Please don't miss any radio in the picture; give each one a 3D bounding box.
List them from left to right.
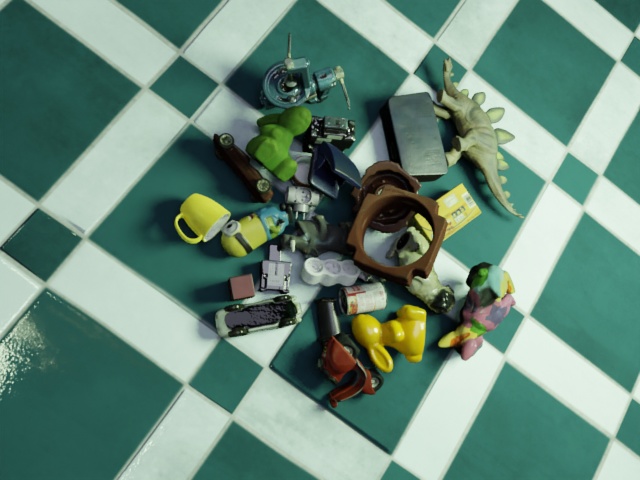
[{"bbox_3d":[0.244,-0.266,1.413,0.131,0.073,0.229,-9,80,-15],"label":"radio"}]

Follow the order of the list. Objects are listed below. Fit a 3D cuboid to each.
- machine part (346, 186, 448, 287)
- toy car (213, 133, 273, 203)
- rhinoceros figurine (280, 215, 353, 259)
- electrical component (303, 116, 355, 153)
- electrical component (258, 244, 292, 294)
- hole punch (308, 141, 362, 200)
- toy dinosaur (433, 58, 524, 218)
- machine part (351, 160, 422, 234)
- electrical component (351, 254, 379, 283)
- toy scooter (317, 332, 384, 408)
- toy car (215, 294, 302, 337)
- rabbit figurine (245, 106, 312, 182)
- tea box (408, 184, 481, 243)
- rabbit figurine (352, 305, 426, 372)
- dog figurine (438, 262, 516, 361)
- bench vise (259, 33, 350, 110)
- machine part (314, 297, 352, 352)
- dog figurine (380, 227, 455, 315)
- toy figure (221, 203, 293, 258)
[{"bbox_3d":[0.177,-0.008,1.237,0.202,0.087,0.201,19,77,20],"label":"machine part"},{"bbox_3d":[-0.183,-0.173,1.281,0.053,0.089,0.202,-38,88,-17],"label":"toy car"},{"bbox_3d":[-0.003,-0.004,1.303,0.190,0.073,0.112,4,92,-17],"label":"rhinoceros figurine"},{"bbox_3d":[0.024,-0.259,1.324,0.115,0.134,0.058,2,76,-14],"label":"electrical component"},{"bbox_3d":[-0.105,0.067,1.274,0.075,0.048,0.119,9,79,-12],"label":"electrical component"},{"bbox_3d":[0.040,-0.173,1.292,0.142,0.092,0.116,26,60,-40],"label":"hole punch"},{"bbox_3d":[0.422,-0.267,1.441,0.198,0.105,0.471,-15,88,-20],"label":"toy dinosaur"},{"bbox_3d":[0.166,-0.107,1.336,0.179,0.056,0.179,1,97,8],"label":"machine part"},{"bbox_3d":[0.111,0.070,1.338,0.094,0.021,0.063,32,73,-5],"label":"electrical component"},{"bbox_3d":[0.053,0.311,1.242,0.135,0.075,0.183,-40,107,-6],"label":"toy scooter"},{"bbox_3d":[-0.139,0.175,1.240,0.202,0.056,0.073,-9,76,-17],"label":"toy car"},{"bbox_3d":[-0.088,-0.245,1.283,0.170,0.159,0.121,-49,123,0],"label":"rabbit figurine"},{"bbox_3d":[0.319,-0.059,1.390,0.170,0.068,0.098,-32,88,-16],"label":"tea box"},{"bbox_3d":[0.159,0.228,1.285,0.173,0.122,0.162,8,88,-3],"label":"rabbit figurine"},{"bbox_3d":[0.379,0.184,1.313,0.219,0.109,0.191,-48,137,-19],"label":"dog figurine"},{"bbox_3d":[-0.044,-0.383,1.289,0.224,0.240,0.128,-7,84,1],"label":"bench vise"},{"bbox_3d":[0.028,0.203,1.282,0.084,0.039,0.138,-14,89,-7],"label":"machine part"},{"bbox_3d":[0.268,0.078,1.346,0.190,0.121,0.172,29,79,-20],"label":"dog figurine"},{"bbox_3d":[-0.147,-0.025,1.265,0.180,0.082,0.089,-23,86,-20],"label":"toy figure"}]
